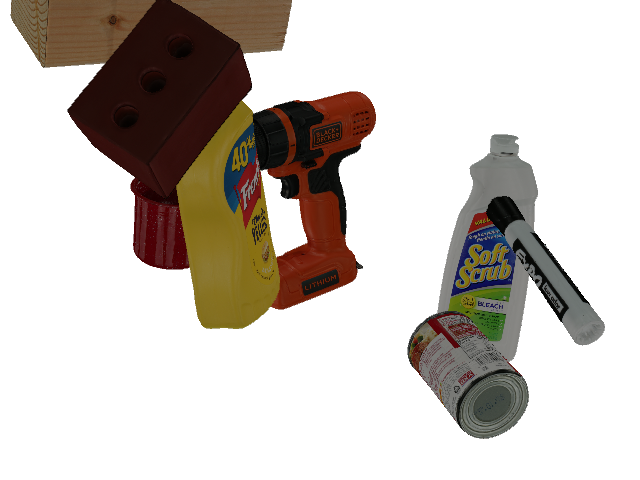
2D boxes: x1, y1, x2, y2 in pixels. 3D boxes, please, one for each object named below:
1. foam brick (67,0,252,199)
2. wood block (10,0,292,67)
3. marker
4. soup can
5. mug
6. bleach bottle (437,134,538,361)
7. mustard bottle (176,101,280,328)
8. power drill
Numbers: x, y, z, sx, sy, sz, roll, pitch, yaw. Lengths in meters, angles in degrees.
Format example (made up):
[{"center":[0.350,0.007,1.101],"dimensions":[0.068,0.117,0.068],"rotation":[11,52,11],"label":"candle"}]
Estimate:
[{"center":[-0.080,-0.072,0.541],"dimensions":[0.053,0.078,0.051],"rotation":[34,-10,11],"label":"foam brick"},{"center":[-0.132,-0.204,0.855],"dimensions":[0.205,0.091,0.090],"rotation":[-10,42,-30],"label":"wood block"},{"center":[0.128,0.013,0.625],"dimensions":[0.020,0.020,0.121],"rotation":[0,38,-23],"label":"marker"},{"center":[0.126,0.114,0.918],"dimensions":[0.068,0.068,0.102],"rotation":[0,25,-22],"label":"soup can"},{"center":[-0.164,-0.027,1.161],"dimensions":[0.093,0.081,0.117],"rotation":[-3,29,-20],"label":"mug"},{"center":[0.184,0.007,1.191],"dimensions":[0.103,0.251,0.068],"rotation":[8,16,15],"label":"bleach bottle"},{"center":[-0.071,-0.040,0.760],"dimensions":[0.058,0.191,0.096],"rotation":[0,25,16],"label":"mustard bottle"},{"center":[-0.028,-0.034,0.976],"dimensions":[0.184,0.188,0.057],"rotation":[-19,33,-32],"label":"power drill"}]
